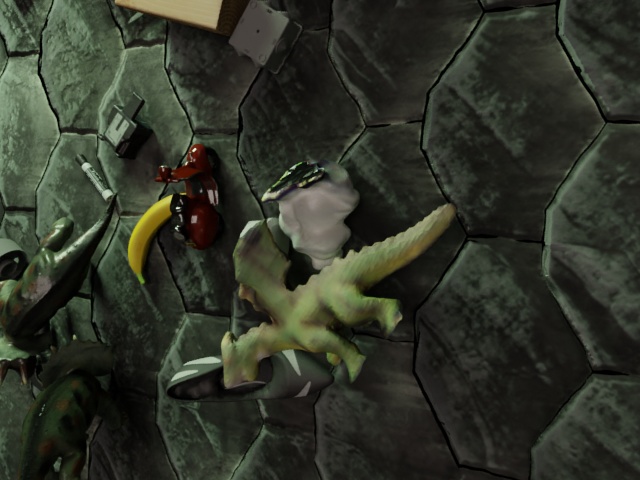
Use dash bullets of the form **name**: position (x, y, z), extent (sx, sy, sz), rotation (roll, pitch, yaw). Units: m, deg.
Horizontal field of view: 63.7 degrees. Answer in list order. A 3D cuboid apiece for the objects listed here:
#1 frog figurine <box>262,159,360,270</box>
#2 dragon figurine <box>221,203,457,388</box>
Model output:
- **frog figurine**: position (0.002, -0.040, 0.799), extent (0.136, 0.125, 0.157), rotation (-27, 117, 13)
- **dragon figurine**: position (-0.014, 0.064, 0.738), extent (0.242, 0.124, 0.406), rotation (31, 105, -3)
